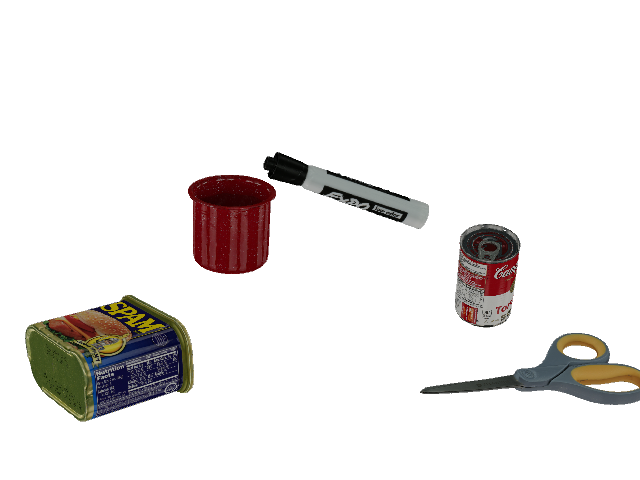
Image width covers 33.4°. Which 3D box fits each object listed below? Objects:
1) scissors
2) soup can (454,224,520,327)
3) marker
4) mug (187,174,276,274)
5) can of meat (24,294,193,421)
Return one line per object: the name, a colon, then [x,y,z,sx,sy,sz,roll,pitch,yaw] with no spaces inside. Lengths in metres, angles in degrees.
scissors: [0.175,0.106,0.897,0.201,0.016,0.096,5,29,-8]
soup can: [0.191,0.042,1.231,0.068,0.102,0.068,-1,38,0]
marker: [0.018,-0.035,0.734,0.121,0.020,0.020,18,-6,-17]
mug: [-0.093,-0.021,1.152,0.093,0.081,0.117,6,25,7]
can of meat: [-0.154,0.084,0.773,0.083,0.057,0.102,-15,22,-36]
